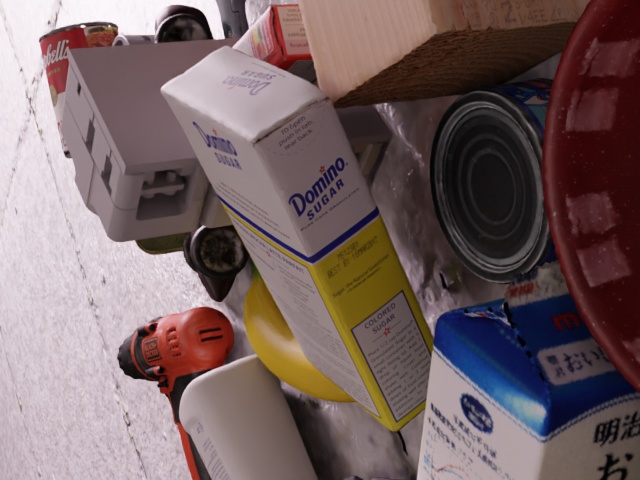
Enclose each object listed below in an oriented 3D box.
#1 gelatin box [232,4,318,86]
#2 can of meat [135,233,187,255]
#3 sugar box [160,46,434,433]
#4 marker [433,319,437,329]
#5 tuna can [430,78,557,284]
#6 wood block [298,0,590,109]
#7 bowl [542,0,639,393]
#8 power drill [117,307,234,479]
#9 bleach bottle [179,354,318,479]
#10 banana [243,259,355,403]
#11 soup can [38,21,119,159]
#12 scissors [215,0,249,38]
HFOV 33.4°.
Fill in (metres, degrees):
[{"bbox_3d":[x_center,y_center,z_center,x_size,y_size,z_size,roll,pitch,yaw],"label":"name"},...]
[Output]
[{"bbox_3d":[0.003,-0.091,0.525,0.073,0.089,0.030,-28,74,61],"label":"gelatin box"},{"bbox_3d":[-0.131,-0.049,0.824,0.084,0.057,0.102,30,125,59],"label":"can of meat"},{"bbox_3d":[-0.003,0.001,0.498,0.093,0.048,0.176,34,153,51],"label":"sugar box"},{"bbox_3d":[0.075,0.098,0.533,0.020,0.020,0.121,-3,97,62],"label":"marker"},{"bbox_3d":[0.084,-0.025,0.457,0.086,0.033,0.086,31,126,55],"label":"tuna can"},{"bbox_3d":[0.035,-0.168,0.439,0.091,0.090,0.206,-25,77,61],"label":"wood block"},{"bbox_3d":[0.142,-0.018,0.328,0.162,0.055,0.162,31,126,55],"label":"bowl"},{"bbox_3d":[-0.108,0.152,0.850,0.185,0.057,0.187,-24,78,61],"label":"power drill"},{"bbox_3d":[-0.014,0.204,0.690,0.251,0.068,0.103,64,163,19],"label":"bleach bottle"},{"bbox_3d":[-0.005,0.061,0.648,0.198,0.037,0.069,27,125,56],"label":"banana"},{"bbox_3d":[-0.193,-0.125,0.900,0.069,0.068,0.102,-13,89,62],"label":"soup can"},{"bbox_3d":[-0.048,-0.147,0.677,0.096,0.016,0.202,-37,67,59],"label":"scissors"}]
